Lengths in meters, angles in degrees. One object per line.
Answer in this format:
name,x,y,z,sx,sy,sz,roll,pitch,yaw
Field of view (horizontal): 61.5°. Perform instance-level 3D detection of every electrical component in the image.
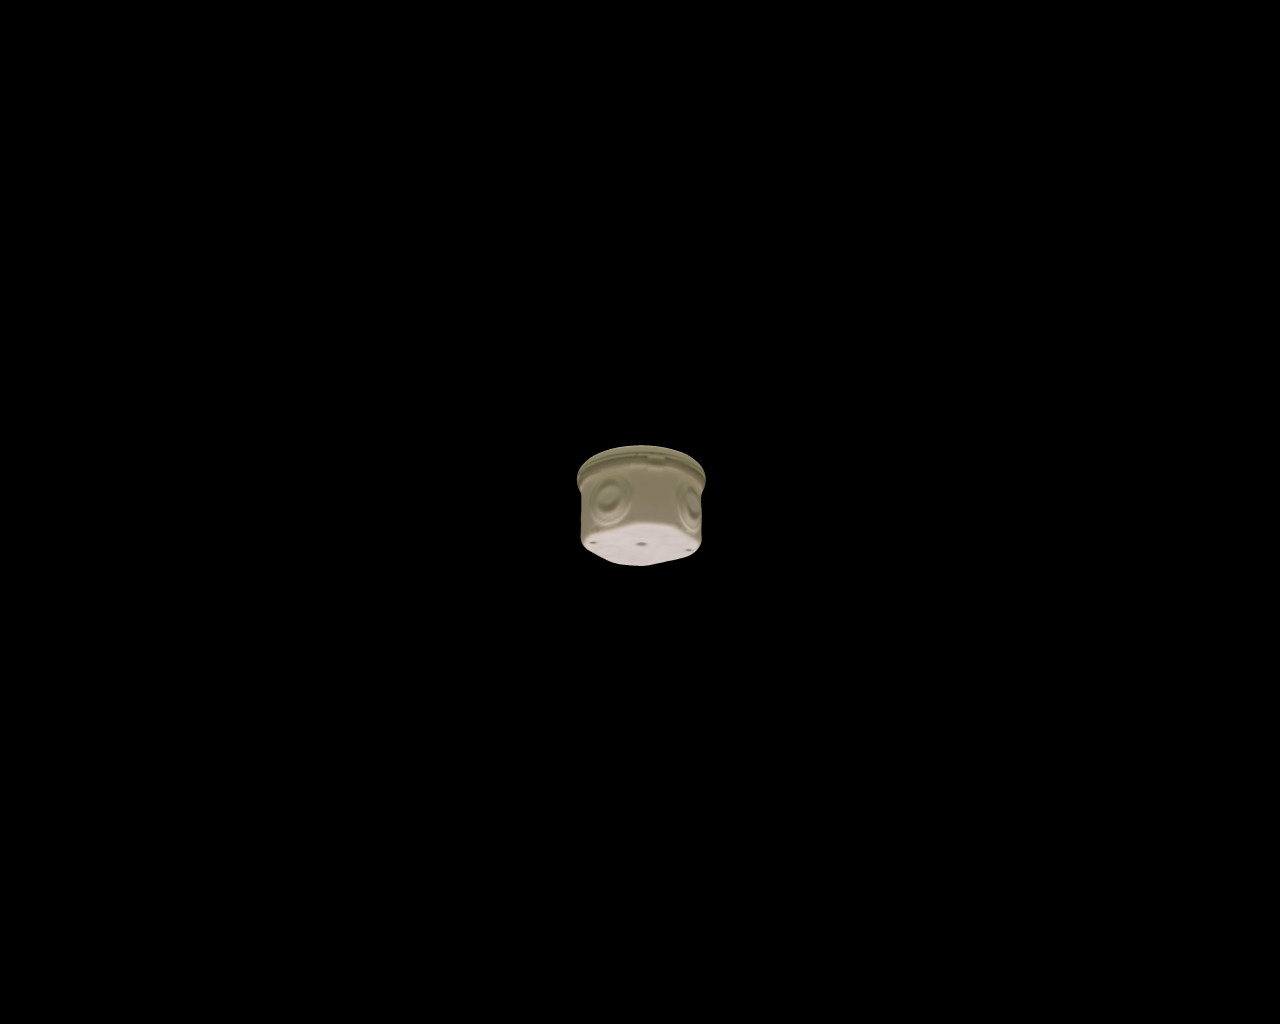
electrical component,0.001,-0.003,0.650,0.080,0.051,0.080,0,-23,0
